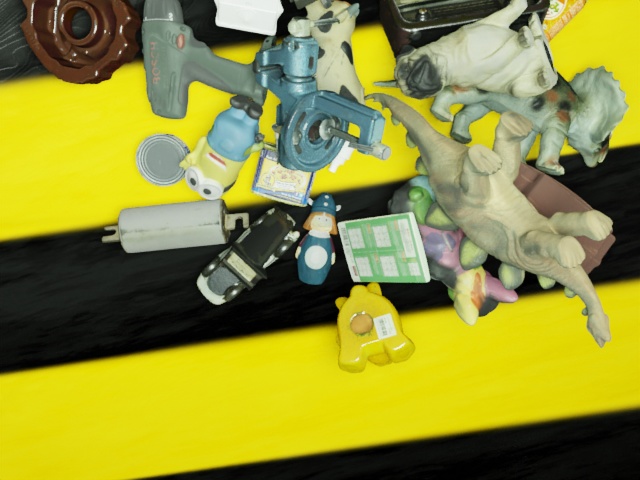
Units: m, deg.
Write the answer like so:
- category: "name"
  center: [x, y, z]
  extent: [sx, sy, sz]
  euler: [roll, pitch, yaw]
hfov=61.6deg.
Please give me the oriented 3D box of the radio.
- category: "radio"
  center: [0.211, -0.343, 0.802]
  extent: [0.230, 0.073, 0.131]
  euler: [-9, 61, 2]

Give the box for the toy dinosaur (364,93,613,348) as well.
- category: "toy dinosaur"
  center: [0.205, -0.062, 0.700]
  extent: [0.105, 0.198, 0.471]
  euler: [-25, 70, -21]

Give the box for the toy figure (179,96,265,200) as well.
- category: "toy figure"
  center: [-0.144, -0.139, 0.844]
  extent: [0.082, 0.089, 0.180]
  euler: [45, 118, 19]

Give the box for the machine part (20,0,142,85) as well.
- category: "machine part"
  center: [-0.364, -0.329, 0.825]
  extent: [0.179, 0.056, 0.179]
  euler: [1, 101, 7]

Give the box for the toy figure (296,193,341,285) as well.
- category: "toy figure"
  center: [-0.001, -0.003, 0.913]
  extent: [0.064, 0.058, 0.154]
  euler: [4, 102, -31]

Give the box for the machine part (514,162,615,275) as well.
- category: "machine part"
  center: [0.333, -0.040, 0.836]
  extent: [0.201, 0.201, 0.087]
  euler: [34, 97, -8]

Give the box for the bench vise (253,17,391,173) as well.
- category: "bench vise"
  center: [0.008, -0.181, 0.740]
  extent: [0.129, 0.241, 0.223]
  euler: [-11, 124, -43]

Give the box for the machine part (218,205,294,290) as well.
- category: "machine part"
  center: [-0.096, 0.010, 0.868]
  extent: [0.084, 0.039, 0.139]
  euler: [40, 99, 5]

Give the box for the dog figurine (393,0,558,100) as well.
- category: "dog figurine"
  center: [0.220, -0.238, 0.764]
  extent: [0.191, 0.121, 0.172]
  euler: [-18, 137, 36]

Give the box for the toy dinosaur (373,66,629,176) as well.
- category: "toy dinosaur"
  center: [0.304, -0.227, 0.844]
  extent: [0.405, 0.131, 0.192]
  euler: [29, 88, -3]

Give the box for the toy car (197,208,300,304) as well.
- category: "toy car"
  center: [-0.123, 0.029, 0.918]
  extent: [0.202, 0.056, 0.073]
  euler: [-42, 94, 6]

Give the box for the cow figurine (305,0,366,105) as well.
- category: "cow figurine"
  center: [0.018, -0.283, 0.837]
  extent: [0.127, 0.085, 0.194]
  euler: [-18, 100, 9]

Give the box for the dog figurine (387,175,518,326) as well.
- category: "dog figurine"
  center: [0.206, 0.022, 0.832]
  extent: [0.108, 0.219, 0.191]
  euler: [-30, 139, -1]

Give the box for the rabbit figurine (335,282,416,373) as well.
- category: "rabbit figurine"
  center: [0.082, 0.156, 0.910]
  extent: [0.122, 0.173, 0.162]
  euler: [-28, 57, 4]

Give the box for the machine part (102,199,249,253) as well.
- category: "machine part"
  center: [-0.240, -0.024, 0.893]
  extent: [0.243, 0.079, 0.079]
  euler: [-7, 102, 1]

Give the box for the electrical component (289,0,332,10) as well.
- category: "electrical component"
  center: [-0.018, -0.372, 0.796]
  extent: [0.063, 0.021, 0.094]
  euler: [-26, 70, 6]

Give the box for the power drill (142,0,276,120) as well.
- category: "power drill"
  center: [-0.174, -0.296, 0.834]
  extent: [0.207, 0.086, 0.231]
  euler: [8, 101, -7]
